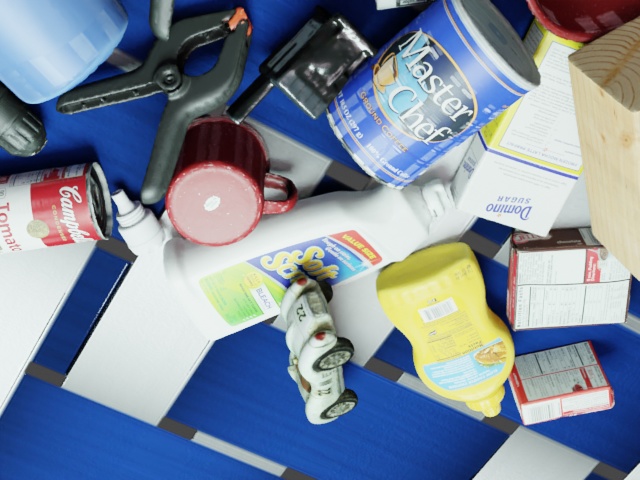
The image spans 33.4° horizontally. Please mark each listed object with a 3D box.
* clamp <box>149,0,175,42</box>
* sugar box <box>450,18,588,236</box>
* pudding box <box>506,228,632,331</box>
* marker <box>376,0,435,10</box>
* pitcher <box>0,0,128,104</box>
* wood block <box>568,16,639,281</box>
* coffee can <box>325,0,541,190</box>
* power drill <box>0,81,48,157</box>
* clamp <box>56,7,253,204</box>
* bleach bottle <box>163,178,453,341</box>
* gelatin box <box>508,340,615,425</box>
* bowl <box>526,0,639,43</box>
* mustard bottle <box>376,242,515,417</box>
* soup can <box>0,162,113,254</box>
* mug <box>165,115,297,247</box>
[{"bbox_3d":[-0.101,-0.262,0.797,0.164,0.036,0.210,-34,116,4],"label":"clamp"},{"bbox_3d":[0.189,-0.094,0.913,0.093,0.048,0.176,17,121,-15],"label":"sugar box"},{"bbox_3d":[0.232,0.036,0.997,0.113,0.039,0.090,-2,121,0],"label":"pudding box"},{"bbox_3d":[0.105,-0.202,0.859,0.121,0.020,0.020,-7,121,1],"label":"marker"},{"bbox_3d":[-0.262,-0.217,0.780,0.145,0.149,0.242,-39,119,2],"label":"pitcher"},{"bbox_3d":[0.272,-0.070,0.867,0.090,0.090,0.206,-29,135,-6],"label":"wood block"},{"bbox_3d":[0.088,-0.121,0.848,0.140,0.102,0.102,-38,116,27],"label":"coffee can"},{"bbox_3d":[-0.346,-0.093,0.882,0.188,0.057,0.184,-39,114,17],"label":"power drill"},{"bbox_3d":[-0.115,-0.113,0.856,0.171,0.039,0.120,-36,85,3],"label":"clamp"},{"bbox_3d":[-0.006,0.001,0.949,0.251,0.068,0.102,-23,127,8],"label":"bleach bottle"},{"bbox_3d":[0.232,0.139,1.037,0.089,0.073,0.030,-12,122,3],"label":"gelatin box"},{"bbox_3d":[0.212,-0.234,0.810,0.162,0.055,0.162,-12,126,-17],"label":"bowl"},{"bbox_3d":[0.132,0.097,1.015,0.096,0.058,0.191,-23,119,11],"label":"mustard bottle"},{"bbox_3d":[-0.237,-0.027,0.919,0.102,0.068,0.068,-8,121,3],"label":"soup can"},{"bbox_3d":[-0.077,-0.045,0.907,0.117,0.081,0.093,12,119,-10],"label":"mug"}]
